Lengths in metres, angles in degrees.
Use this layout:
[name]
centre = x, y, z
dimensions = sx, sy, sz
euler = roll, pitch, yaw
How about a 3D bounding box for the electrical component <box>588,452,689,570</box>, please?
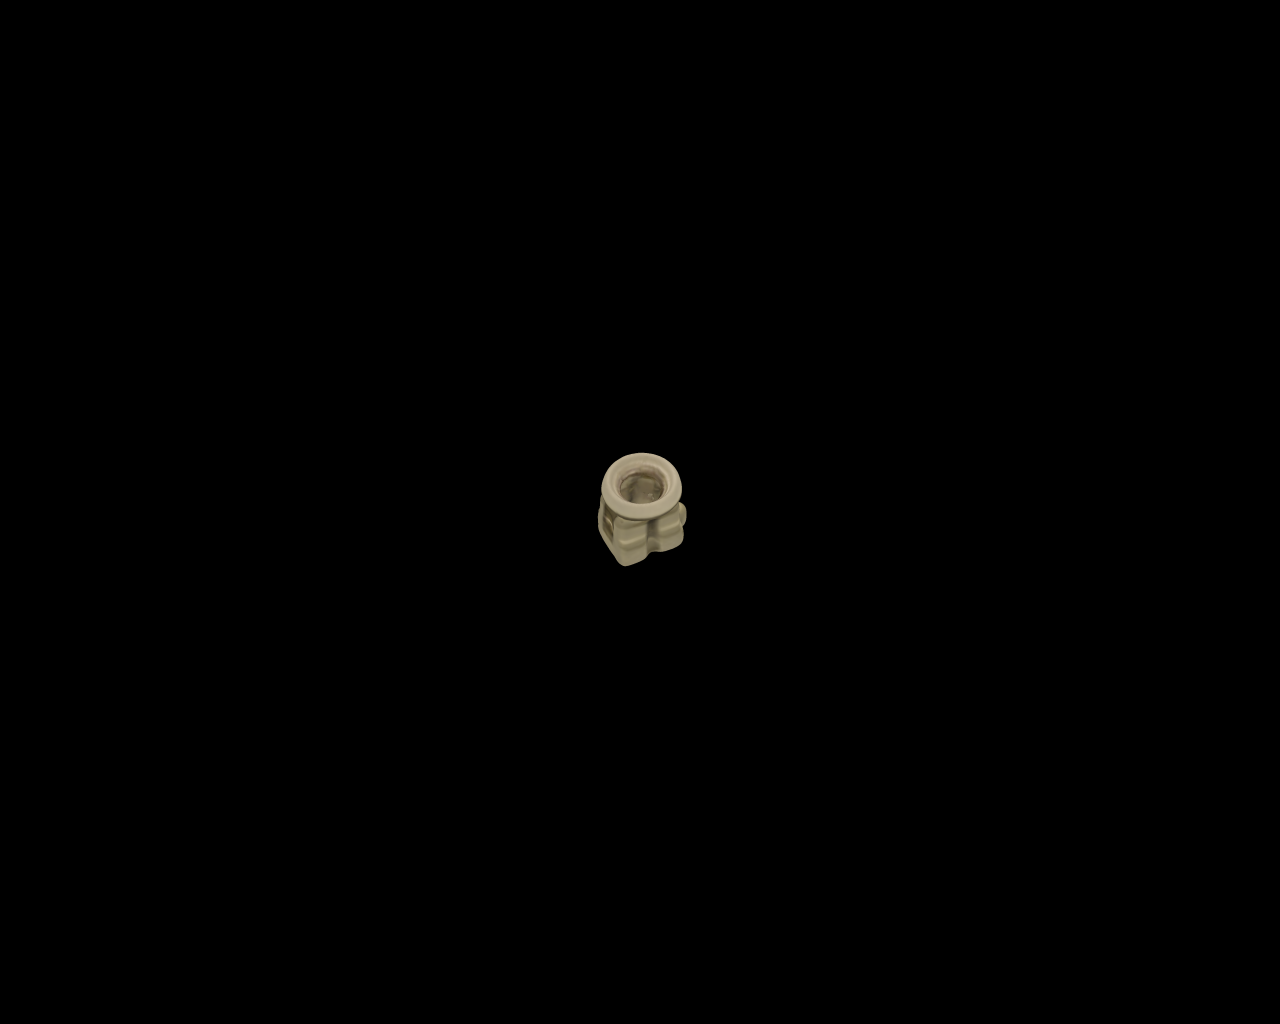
[electrical component]
centre = 0.001, -0.003, 0.650
dimensions = 0.066, 0.048, 0.055
euler = -22, -38, -18
